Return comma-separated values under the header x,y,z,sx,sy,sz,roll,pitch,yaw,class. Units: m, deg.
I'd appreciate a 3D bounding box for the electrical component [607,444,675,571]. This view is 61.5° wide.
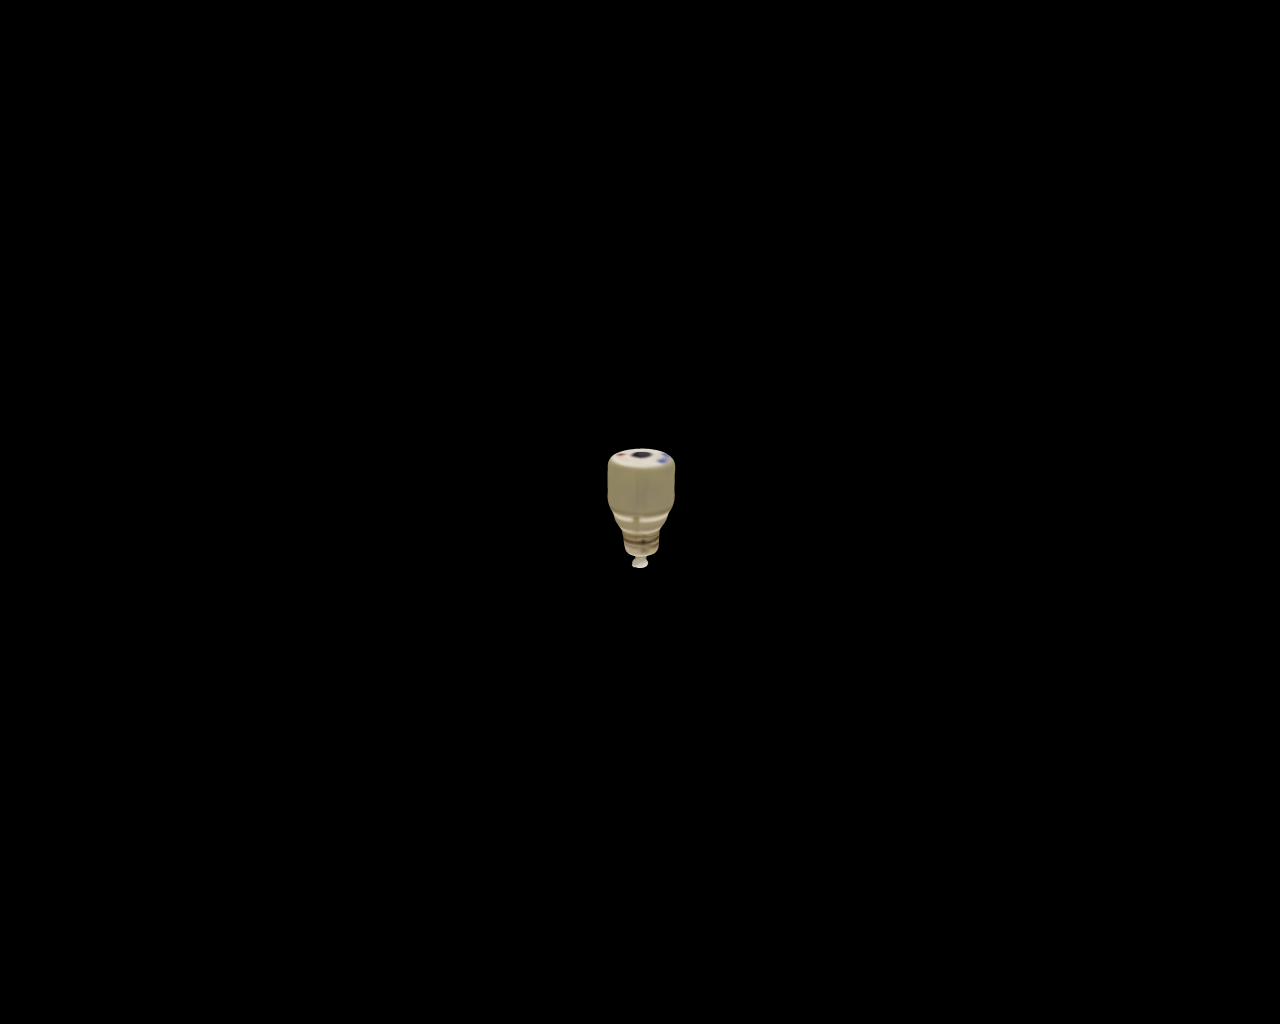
x,y,z,sx,sy,sz,roll,pitch,yaw,class
0.001,-0.003,0.650,0.040,0.078,0.040,0,20,0,electrical component
